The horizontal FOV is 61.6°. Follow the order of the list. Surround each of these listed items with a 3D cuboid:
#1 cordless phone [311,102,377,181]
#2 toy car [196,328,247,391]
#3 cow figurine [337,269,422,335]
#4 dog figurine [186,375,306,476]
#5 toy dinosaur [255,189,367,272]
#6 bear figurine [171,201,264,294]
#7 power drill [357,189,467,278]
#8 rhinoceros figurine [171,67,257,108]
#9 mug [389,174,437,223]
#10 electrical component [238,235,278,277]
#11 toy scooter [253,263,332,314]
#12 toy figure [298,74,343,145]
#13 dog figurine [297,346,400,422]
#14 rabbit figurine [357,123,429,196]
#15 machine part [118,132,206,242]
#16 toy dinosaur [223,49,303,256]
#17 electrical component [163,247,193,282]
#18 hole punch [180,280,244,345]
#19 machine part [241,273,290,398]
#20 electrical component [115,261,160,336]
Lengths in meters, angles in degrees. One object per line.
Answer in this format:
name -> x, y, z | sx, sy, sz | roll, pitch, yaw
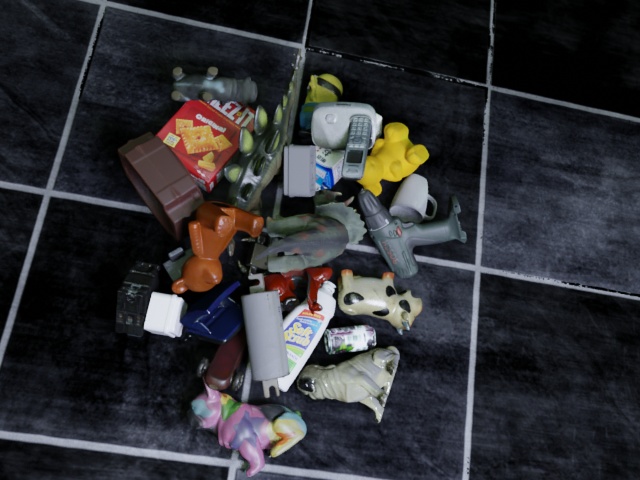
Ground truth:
cordless phone -> 0.045, -0.207, 1.171 | 0.147, 0.088, 0.184 | 5, 64, 12
toy car -> -0.181, 0.225, 1.100 | 0.089, 0.053, 0.202 | 16, 34, 2
cow figurine -> 0.135, 0.139, 1.194 | 0.195, 0.085, 0.127 | 7, 68, -10
dog figurine -> -0.156, 0.350, 1.081 | 0.191, 0.108, 0.219 | -34, 80, -15
toy dinosaur -> -0.004, -0.007, 1.103 | 0.192, 0.405, 0.131 | -11, 104, 8
bear figurine -> -0.208, 0.027, 1.049 | 0.120, 0.132, 0.195 | 5, 105, -49
power drill -> 0.211, -0.035, 1.192 | 0.207, 0.086, 0.231 | -20, 110, 5
rhinoceros figurine -> -0.234, -0.327, 1.176 | 0.190, 0.112, 0.073 | 3, 89, 4
mug -> 0.228, -0.099, 1.275 | 0.110, 0.080, 0.107 | 18, 66, -1
electrical component -> -0.139, 0.036, 1.199 | 0.078, 0.045, 0.102 | 17, 74, -34
toy scooter -> -0.055, 0.112, 1.137 | 0.184, 0.075, 0.135 | -19, 43, 1
toy figure -> -0.001, -0.314, 1.294 | 0.089, 0.082, 0.180 | 16, 70, -13
dog figurine -> 0.062, 0.277, 1.147 | 0.191, 0.121, 0.172 | 18, 38, 13
rabbit figurine -> 0.135, -0.175, 1.239 | 0.173, 0.162, 0.122 | -32, 84, -38
machine part -> -0.323, -0.109, 1.122 | 0.087, 0.201, 0.201 | -37, 83, -18
toy dinosaur -> -0.123, -0.188, 1.174 | 0.105, 0.198, 0.471 | 17, 75, 2
electrical component -> -0.286, 0.053, 1.129 | 0.075, 0.119, 0.048 | -31, 82, -18
hole punch -> -0.217, 0.140, 1.093 | 0.116, 0.092, 0.142 | 4, 36, 32
machine part -> -0.107, 0.187, 1.063 | 0.079, 0.079, 0.243 | -6, 83, -11
electrical component -> -0.369, 0.127, 1.089 | 0.058, 0.134, 0.115 | 12, 31, -4
